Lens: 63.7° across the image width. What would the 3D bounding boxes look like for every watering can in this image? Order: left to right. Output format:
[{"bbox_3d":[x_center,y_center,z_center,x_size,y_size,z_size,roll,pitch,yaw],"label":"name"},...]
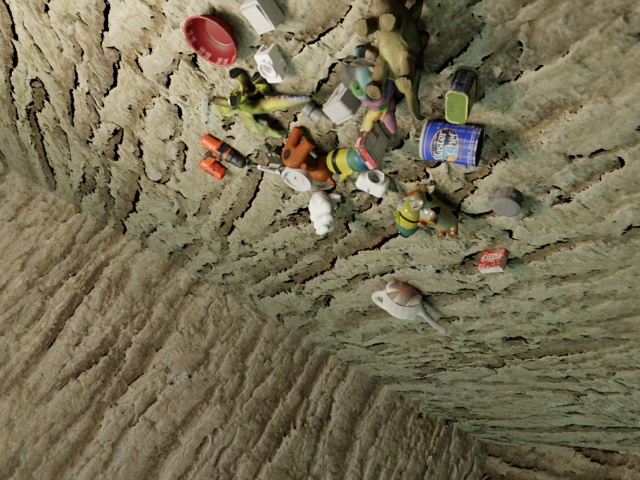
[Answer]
[{"bbox_3d":[0.382,0.280,2.160,0.349,0.106,0.219,21,151,15],"label":"watering can"}]

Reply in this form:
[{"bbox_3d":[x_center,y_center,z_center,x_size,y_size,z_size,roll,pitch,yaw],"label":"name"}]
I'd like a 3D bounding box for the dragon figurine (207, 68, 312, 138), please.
[{"bbox_3d":[-0.177,-0.387,1.547,0.412,0.123,0.239,19,166,24],"label":"dragon figurine"}]

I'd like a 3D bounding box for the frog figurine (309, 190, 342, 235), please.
[{"bbox_3d":[0.005,-0.091,1.798,0.122,0.162,0.135,35,151,-12],"label":"frog figurine"}]
